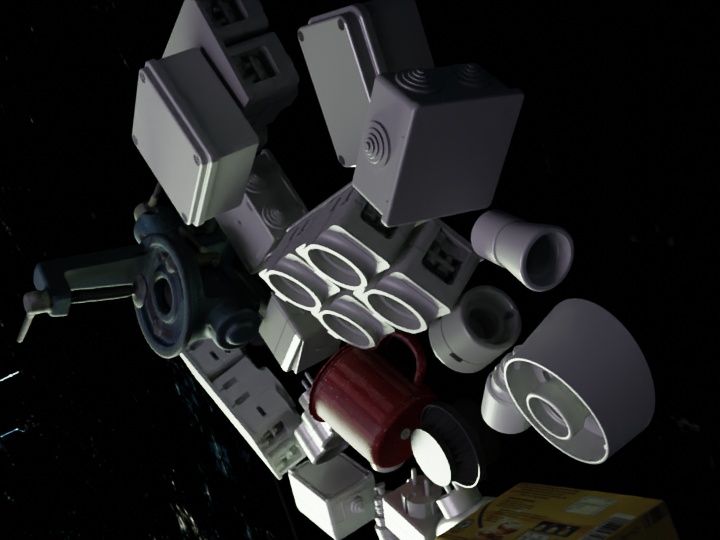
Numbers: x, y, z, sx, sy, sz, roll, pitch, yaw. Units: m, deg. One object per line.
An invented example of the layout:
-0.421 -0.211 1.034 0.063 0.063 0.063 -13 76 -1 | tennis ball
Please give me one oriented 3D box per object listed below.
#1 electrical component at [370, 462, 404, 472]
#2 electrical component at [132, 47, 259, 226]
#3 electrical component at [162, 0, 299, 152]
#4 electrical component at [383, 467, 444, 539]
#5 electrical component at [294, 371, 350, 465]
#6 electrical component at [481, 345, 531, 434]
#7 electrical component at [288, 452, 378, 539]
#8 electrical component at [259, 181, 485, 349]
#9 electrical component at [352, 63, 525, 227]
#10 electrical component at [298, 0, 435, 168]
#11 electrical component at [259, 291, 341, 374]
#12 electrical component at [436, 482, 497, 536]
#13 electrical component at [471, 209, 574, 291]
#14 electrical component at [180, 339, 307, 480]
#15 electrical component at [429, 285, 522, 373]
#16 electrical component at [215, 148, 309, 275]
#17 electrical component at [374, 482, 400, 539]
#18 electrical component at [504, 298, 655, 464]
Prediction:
0.021 0.157 1.011 0.044 0.044 0.065 30 142 49 | electrical component
-0.142 -0.112 0.915 0.108 0.056 0.108 56 152 17 | electrical component
-0.123 -0.166 0.968 0.105 0.060 0.186 61 153 6 | electrical component
0.058 0.215 0.986 0.066 0.047 0.076 34 140 45 | electrical component
-0.036 0.136 1.081 0.073 0.052 0.138 55 152 19 | electrical component
0.112 0.085 0.784 0.040 0.040 0.078 45 148 34 | electrical component
-0.022 0.239 1.134 0.096 0.062 0.061 24 133 52 | electrical component
0.000 0.000 0.834 0.105 0.060 0.186 37 158 -11 | electrical component
0.048 -0.082 0.690 0.048 0.100 0.099 47 137 39 | electrical component
0.010 -0.132 0.762 0.078 0.057 0.113 6 118 60 | electrical component
-0.049 0.048 1.018 0.061 0.062 0.096 55 152 17 | electrical component
0.092 0.206 0.921 0.079 0.044 0.077 61 153 8 | electrical component
0.104 -0.016 0.712 0.065 0.044 0.044 31 138 55 | electrical component
-0.132 0.133 1.209 0.186 0.060 0.105 43 165 36 | electrical component
0.085 0.042 0.782 0.055 0.055 0.047 60 150 9 | electrical component
-0.097 -0.053 1.028 0.099 0.048 0.099 57 150 10 | electrical component
0.033 0.248 1.065 0.040 0.040 0.078 -9 105 62 | electrical component
0.146 0.077 0.717 0.099 0.064 0.099 42 157 22 | electrical component
